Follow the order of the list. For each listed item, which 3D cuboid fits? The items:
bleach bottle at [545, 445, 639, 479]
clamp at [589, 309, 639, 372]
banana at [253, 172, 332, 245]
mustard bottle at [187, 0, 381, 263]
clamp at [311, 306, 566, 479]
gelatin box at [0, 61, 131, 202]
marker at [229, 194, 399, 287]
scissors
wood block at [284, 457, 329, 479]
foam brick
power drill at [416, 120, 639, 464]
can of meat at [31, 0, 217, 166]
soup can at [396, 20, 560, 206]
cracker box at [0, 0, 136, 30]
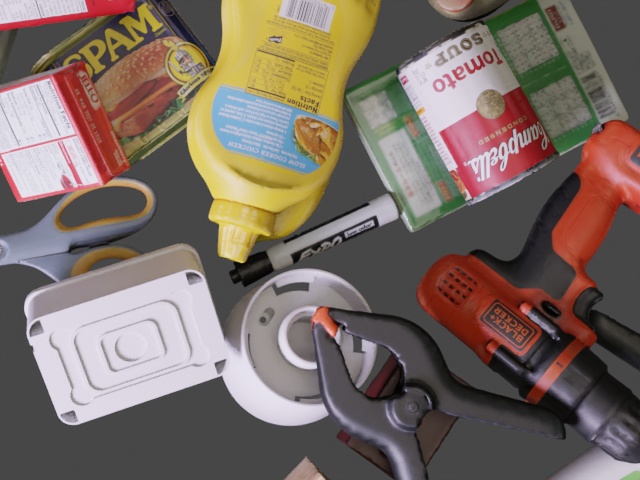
[{"bbox_3d":[0.138,0.228,0.696,0.250,0.068,0.102,-34,89,-6],"label":"bleach bottle"},{"bbox_3d":[0.300,0.102,0.737,0.164,0.036,0.210,-30,86,-7],"label":"clamp"},{"bbox_3d":[-0.021,-0.085,0.714,0.069,0.037,0.198,6,85,-8],"label":"banana"},{"bbox_3d":[-0.030,-0.080,0.664,0.096,0.058,0.191,16,84,-17],"label":"mustard bottle"},{"bbox_3d":[0.052,0.113,0.654,0.171,0.039,0.120,36,78,2],"label":"clamp"},{"bbox_3d":[-0.168,-0.067,0.664,0.030,0.089,0.073,-42,116,-46],"label":"gelatin box"},{"bbox_3d":[-0.005,0.001,0.718,0.121,0.020,0.020,-24,89,-8],"label":"marker"},{"bbox_3d":[-0.195,0.022,0.696,0.201,0.016,0.096,-24,89,-8],"label":"scissors"},{"bbox_3d":[-0.045,0.244,0.659,0.091,0.090,0.206,45,82,-2],"label":"wood block"},{"bbox_3d":[0.055,0.115,0.700,0.053,0.051,0.078,34,83,-3],"label":"foam brick"},{"bbox_3d":[0.185,0.028,0.700,0.184,0.057,0.187,39,79,16],"label":"power drill"},{"bbox_3d":[-0.120,-0.104,0.695,0.102,0.057,0.084,-38,93,-8],"label":"can of meat"},{"bbox_3d":[0.102,-0.083,0.698,0.068,0.068,0.102,-29,91,-8],"label":"soup can"},{"bbox_3d":[-0.227,-0.205,0.655,0.213,0.072,0.164,-9,61,-5],"label":"cracker box"}]
